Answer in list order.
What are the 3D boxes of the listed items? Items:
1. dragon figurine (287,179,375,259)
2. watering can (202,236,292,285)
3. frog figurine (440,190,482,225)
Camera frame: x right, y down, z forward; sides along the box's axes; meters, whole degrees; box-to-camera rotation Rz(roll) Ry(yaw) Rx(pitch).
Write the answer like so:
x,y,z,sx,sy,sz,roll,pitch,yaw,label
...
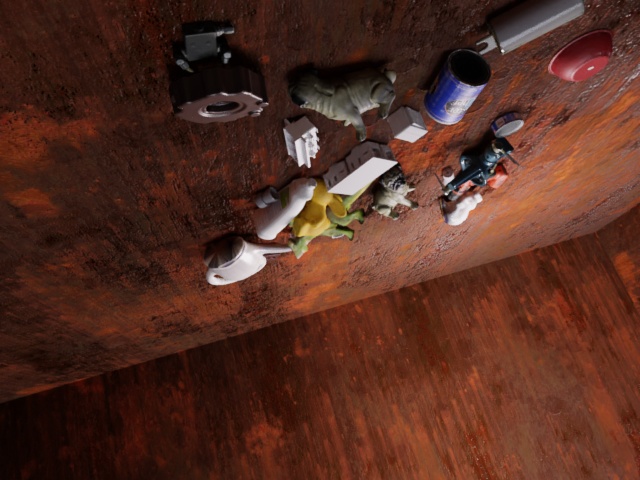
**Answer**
x,y,z,sx,sy,sz,roll,pitch,yaw,label
0.005,-0.083,1.642,0.243,0.125,0.401,-1,138,-26,dragon figurine
-0.245,0.052,1.739,0.346,0.106,0.221,-27,150,7,watering can
0.546,-0.123,1.979,0.159,0.126,0.134,-10,143,12,frog figurine
